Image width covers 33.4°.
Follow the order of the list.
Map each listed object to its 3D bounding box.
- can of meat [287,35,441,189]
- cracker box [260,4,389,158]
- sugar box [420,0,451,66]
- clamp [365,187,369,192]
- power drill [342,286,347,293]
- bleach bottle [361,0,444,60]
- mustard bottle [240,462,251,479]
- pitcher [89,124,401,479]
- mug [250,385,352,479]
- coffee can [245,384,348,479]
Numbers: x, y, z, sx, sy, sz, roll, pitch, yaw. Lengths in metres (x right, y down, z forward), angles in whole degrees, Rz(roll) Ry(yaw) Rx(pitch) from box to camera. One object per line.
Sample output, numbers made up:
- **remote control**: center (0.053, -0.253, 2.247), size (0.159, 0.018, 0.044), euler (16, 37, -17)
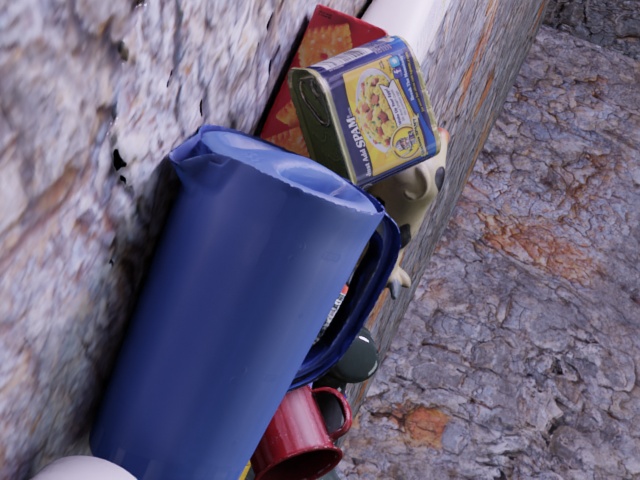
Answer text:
- **can of meat**: center (0.034, -0.092, 0.786), size (0.083, 0.058, 0.102), euler (-25, 110, -20)
- **cracker box**: center (-0.005, -0.070, 0.898), size (0.214, 0.072, 0.164), euler (-65, 169, 0)
- **sugar box**: center (0.108, -0.246, 1.165), size (0.093, 0.048, 0.176), euler (89, 23, -69)
- **clamp**: center (-0.007, 0.001, 1.113), size (0.164, 0.036, 0.210), euler (-41, 165, -38)
- **power drill**: center (0.058, -0.012, 1.418), size (0.184, 0.057, 0.188), euler (-41, 150, -61)
- **bleach bottle**: center (0.096, -0.244, 1.061), size (0.103, 0.068, 0.250), euler (101, 14, -55)
- **mustard bottle**: center (-0.108, 0.255, 1.141), size (0.096, 0.058, 0.191), euler (47, 67, -82)
- **pitcher**: center (-0.055, 0.057, 0.725), size (0.243, 0.149, 0.145), euler (-65, 171, 12)
- **mug**: center (-0.024, 0.186, 1.050), size (0.117, 0.081, 0.093), euler (-29, 149, 11)
- **coffee can**: center (-0.040, 0.231, 1.323), size (0.103, 0.103, 0.140), euler (101, 16, -52)
